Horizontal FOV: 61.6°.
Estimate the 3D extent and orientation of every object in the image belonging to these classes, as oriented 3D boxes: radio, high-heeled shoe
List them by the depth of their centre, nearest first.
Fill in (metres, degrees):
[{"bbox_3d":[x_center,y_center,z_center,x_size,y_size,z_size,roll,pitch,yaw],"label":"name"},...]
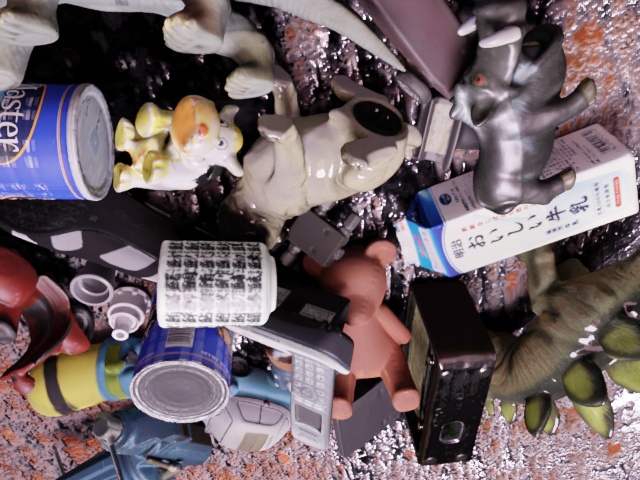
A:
[{"bbox_3d":[-0.217,0.002,0.574,0.249,0.086,0.145,9,150,10],"label":"high-heeled shoe"},{"bbox_3d":[0.154,0.176,0.686,0.073,0.131,0.229,-6,127,-4],"label":"radio"}]

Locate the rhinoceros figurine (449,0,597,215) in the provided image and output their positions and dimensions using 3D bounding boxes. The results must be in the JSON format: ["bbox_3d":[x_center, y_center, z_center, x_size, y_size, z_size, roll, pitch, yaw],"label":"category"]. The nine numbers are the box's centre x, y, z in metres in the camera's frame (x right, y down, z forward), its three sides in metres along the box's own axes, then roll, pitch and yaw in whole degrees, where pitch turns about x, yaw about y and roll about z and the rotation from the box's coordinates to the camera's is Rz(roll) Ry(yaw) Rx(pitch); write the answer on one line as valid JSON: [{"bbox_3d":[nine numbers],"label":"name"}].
[{"bbox_3d":[0.163,-0.113,0.459,0.112,0.073,0.190,-12,125,2],"label":"rhinoceros figurine"}]

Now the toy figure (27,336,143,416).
[{"bbox_3d":[-0.274,0.167,0.672,0.180,0.089,0.082,-5,122,2],"label":"toy figure"}]

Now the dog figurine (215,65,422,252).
[{"bbox_3d":[-0.009,-0.053,0.533,0.172,0.121,0.190,16,137,-6],"label":"dog figurine"}]

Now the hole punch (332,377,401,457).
[{"bbox_3d":[0.049,0.217,0.750,0.116,0.092,0.142,-25,127,-22],"label":"hole punch"}]

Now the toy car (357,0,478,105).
[{"bbox_3d":[0.064,-0.201,0.445,0.089,0.053,0.202,-48,120,4],"label":"toy car"}]

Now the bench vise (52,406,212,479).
[{"bbox_3d":[-0.266,0.295,0.726,0.241,0.129,0.223,-28,158,8],"label":"bench vise"}]

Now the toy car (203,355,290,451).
[{"bbox_3d":[-0.097,0.233,0.729,0.161,0.103,0.109,21,123,-16],"label":"toy car"}]

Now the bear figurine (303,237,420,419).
[{"bbox_3d":[0.049,0.101,0.627,0.120,0.132,0.195,-7,133,3],"label":"bear figurine"}]

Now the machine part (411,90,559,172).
[{"bbox_3d":[0.161,-0.109,0.533,0.139,0.039,0.084,1,119,-3],"label":"machine part"}]

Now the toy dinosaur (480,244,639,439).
[{"bbox_3d":[0.289,0.096,0.595,0.105,0.199,0.470,9,129,-20],"label":"toy dinosaur"}]

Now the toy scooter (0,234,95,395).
[{"bbox_3d":[-0.328,0.086,0.580,0.075,0.135,0.183,-26,123,16],"label":"toy scooter"}]

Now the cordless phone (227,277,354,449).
[{"bbox_3d":[-0.038,0.141,0.592,0.147,0.089,0.184,16,121,21],"label":"cordless phone"}]

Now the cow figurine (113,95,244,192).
[{"bbox_3d":[-0.110,-0.077,0.464,0.098,0.167,0.068,2,88,-39],"label":"cow figurine"}]

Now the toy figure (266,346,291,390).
[{"bbox_3d":[-0.041,0.129,0.678,0.058,0.064,0.154,-9,126,-9],"label":"toy figure"}]

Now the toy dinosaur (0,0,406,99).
[{"bbox_3d":[-0.135,-0.208,0.379,0.405,0.131,0.192,-2,84,-23],"label":"toy dinosaur"}]

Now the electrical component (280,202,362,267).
[{"bbox_3d":[-0.001,-0.002,0.581,0.063,0.021,0.094,39,97,18],"label":"electrical component"}]
